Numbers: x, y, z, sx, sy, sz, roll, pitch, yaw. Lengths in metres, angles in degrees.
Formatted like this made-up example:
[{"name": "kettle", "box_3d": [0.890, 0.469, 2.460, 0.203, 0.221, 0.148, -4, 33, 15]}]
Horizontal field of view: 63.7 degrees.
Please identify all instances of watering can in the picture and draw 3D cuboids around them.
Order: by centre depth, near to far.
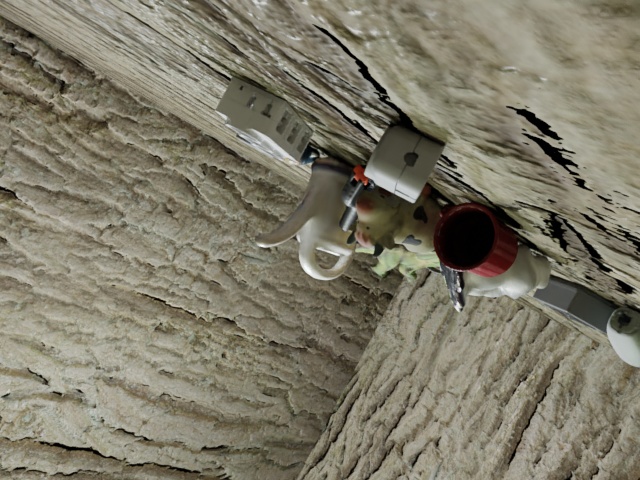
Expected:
[{"name": "watering can", "box_3d": [0.003, -0.047, 0.928, 0.104, 0.226, 0.344, 7, -9, 26]}]

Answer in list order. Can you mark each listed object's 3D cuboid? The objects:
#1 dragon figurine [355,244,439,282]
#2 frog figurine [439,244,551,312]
[{"name": "dragon figurine", "box_3d": [0.202, 0.020, 1.206, 0.409, 0.123, 0.241, 10, -13, -29]}, {"name": "frog figurine", "box_3d": [0.275, 0.036, 0.812, 0.159, 0.134, 0.125, -18, 31, -2]}]
